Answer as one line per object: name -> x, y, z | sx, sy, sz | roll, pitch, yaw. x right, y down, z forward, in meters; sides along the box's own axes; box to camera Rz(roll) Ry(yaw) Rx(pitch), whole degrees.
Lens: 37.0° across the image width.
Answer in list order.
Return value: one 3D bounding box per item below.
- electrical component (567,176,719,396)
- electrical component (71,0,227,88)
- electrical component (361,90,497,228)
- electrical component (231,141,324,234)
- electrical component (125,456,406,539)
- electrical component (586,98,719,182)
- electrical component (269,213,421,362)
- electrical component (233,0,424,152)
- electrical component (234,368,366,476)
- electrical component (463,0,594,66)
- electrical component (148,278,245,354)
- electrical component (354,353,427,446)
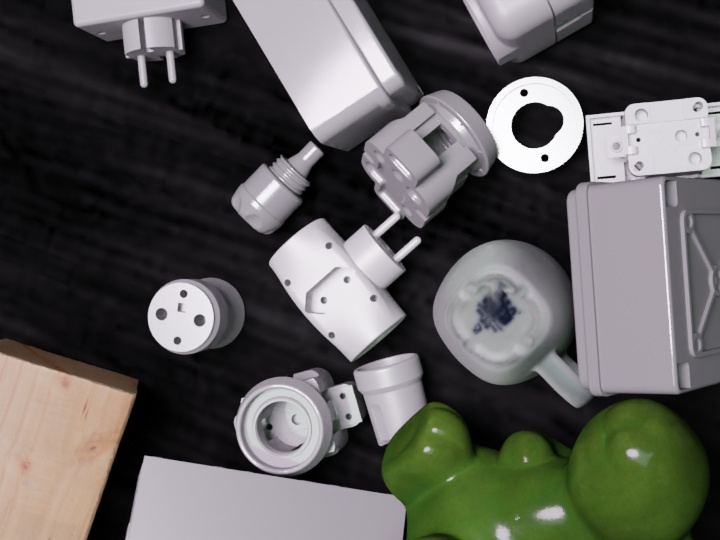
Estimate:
electrical component -> 0.163, 0.007, 0.568 | 0.056, 0.109, 0.108 | -4, 89, 42
electrical component -> -0.127, -0.150, 0.660 | 0.083, 0.047, 0.075 | -6, 89, 11
electrical component -> 0.041, -0.066, 0.616 | 0.057, 0.078, 0.058 | -40, 82, -12
electrical component -> -0.047, -0.052, 0.651 | 0.061, 0.035, 0.035 | -45, 82, 6
electrical component -> -0.057, 0.165, 0.610 | 0.150, 0.061, 0.089 | 11, 70, -10
electrical component -> 0.167, -0.071, 0.594 | 0.081, 0.064, 0.042 | -5, 88, 11
electrical component -> 0.000, 0.000, 0.637 | 0.079, 0.043, 0.077 | -42, 83, 9
electrical component -> -0.018, -0.132, 0.623 | 0.057, 0.078, 0.113 | -32, 84, 13
electrical component -> -0.040, 0.090, 0.639 | 0.078, 0.057, 0.058 | -17, 87, 11
electrical component -> 0.090, -0.152, 0.592 | 0.059, 0.095, 0.053 | -29, 85, 10
electrical component -> -0.099, 0.027, 0.651 | 0.045, 0.055, 0.045 | 0, 90, 11
electrical component -> 0.021, 0.077, 0.636 | 0.040, 0.040, 0.046 | -15, 93, 11
